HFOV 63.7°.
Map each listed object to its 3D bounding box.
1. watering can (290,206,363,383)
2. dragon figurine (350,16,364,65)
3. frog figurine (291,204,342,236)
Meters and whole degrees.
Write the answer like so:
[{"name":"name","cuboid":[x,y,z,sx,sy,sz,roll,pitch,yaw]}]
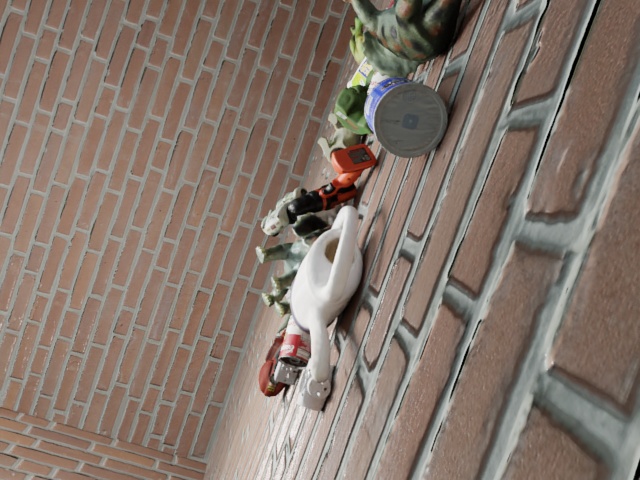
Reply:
[{"name":"watering can","cuboid":[0.005,0.101,0.895,0.219,0.104,0.356,117,170,-54]},{"name":"dragon figurine","cuboid":[0.139,-0.572,1.669,0.410,0.122,0.243,-169,90,-85]},{"name":"frog figurine","cuboid":[0.004,-0.066,1.314,0.138,0.121,0.160,25,88,50]}]
